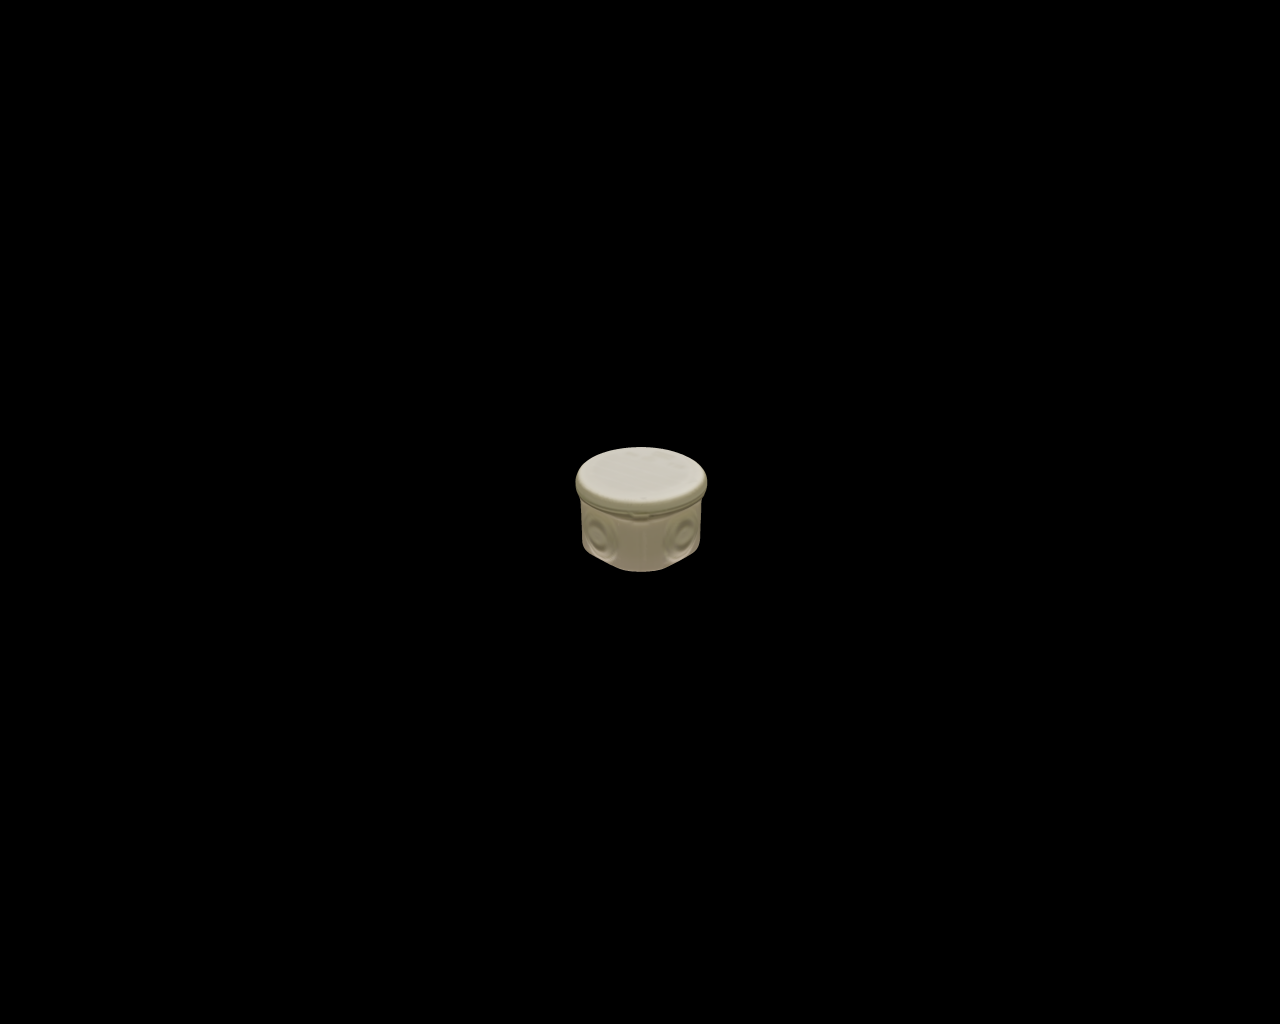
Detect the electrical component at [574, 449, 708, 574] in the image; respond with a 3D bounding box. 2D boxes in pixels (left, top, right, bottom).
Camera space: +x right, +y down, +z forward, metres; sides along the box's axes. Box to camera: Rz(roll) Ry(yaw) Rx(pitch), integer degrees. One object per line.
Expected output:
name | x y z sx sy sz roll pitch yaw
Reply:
electrical component | 0.001 -0.003 0.650 0.080 0.050 0.080 0 28 0
